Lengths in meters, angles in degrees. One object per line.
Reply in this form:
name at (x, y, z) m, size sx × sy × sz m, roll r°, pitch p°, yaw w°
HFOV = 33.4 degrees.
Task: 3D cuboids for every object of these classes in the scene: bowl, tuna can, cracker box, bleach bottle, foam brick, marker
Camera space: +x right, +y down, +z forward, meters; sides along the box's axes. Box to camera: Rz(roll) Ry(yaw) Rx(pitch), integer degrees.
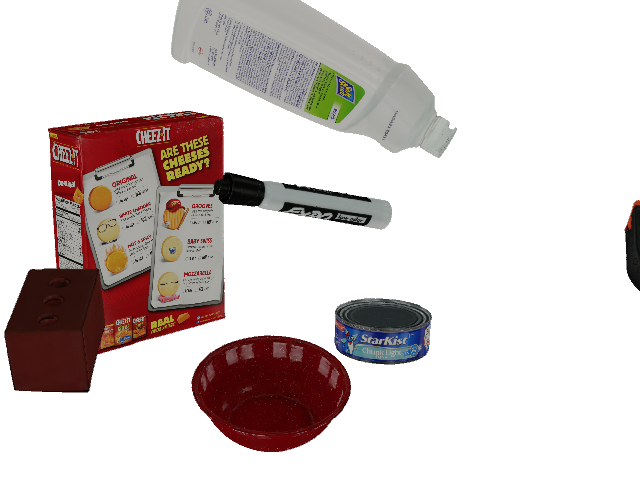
bowl at (-0.050, 0.166, 1.094) m, size 0.162 × 0.055 × 0.162 m, roll 1°, pitch 31°, yaw -1°
tuna can at (0.055, 0.080, 0.948) m, size 0.086 × 0.034 × 0.086 m, roll 2°, pitch 15°, yaw -1°
cracker box at (-0.177, -0.012, 1.052) m, size 0.163 × 0.214 × 0.072 m, roll -14°, pitch 21°, yaw -41°
bleach bottle at (-0.003, -0.140, 0.902) m, size 0.251 × 0.068 × 0.103 m, roll 31°, pitch -36°, yaw 7°
foam brick at (-0.182, 0.062, 0.741) m, size 0.053 × 0.051 × 0.078 m, roll 0°, pitch 32°, yaw -2°
marker at (-0.010, -0.024, 0.651) m, size 0.120 × 0.020 × 0.020 m, roll 9°, pitch -5°, yaw -32°

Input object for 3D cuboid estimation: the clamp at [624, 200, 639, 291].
clamp at (0.266, 0.036, 0.699) m, size 0.120 × 0.039 × 0.171 m, roll -2°, pitch 45°, yaw -19°
